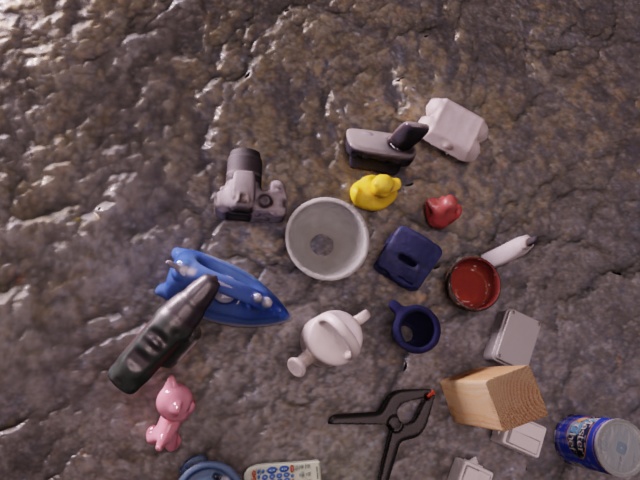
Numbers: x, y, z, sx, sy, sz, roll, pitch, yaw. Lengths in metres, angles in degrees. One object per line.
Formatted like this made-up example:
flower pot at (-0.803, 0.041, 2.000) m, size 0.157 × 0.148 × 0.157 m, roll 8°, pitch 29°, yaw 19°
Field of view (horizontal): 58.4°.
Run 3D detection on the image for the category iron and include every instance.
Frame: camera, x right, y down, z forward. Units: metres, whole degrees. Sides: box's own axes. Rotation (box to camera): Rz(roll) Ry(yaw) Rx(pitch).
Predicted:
iron at (-0.166, 0.093, 1.048) m, size 0.258 × 0.141 × 0.119 m, roll 20°, pitch 74°, yaw -5°

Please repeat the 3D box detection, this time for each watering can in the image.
watering can at (0.021, 0.184, 1.033) m, size 0.101 × 0.194 × 0.173 m, roll 33°, pitch 74°, yaw -1°

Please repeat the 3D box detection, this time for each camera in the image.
camera at (-0.133, -0.111, 1.123) m, size 0.143 × 0.100 × 0.137 m, roll 4°, pitch 76°, yaw -9°

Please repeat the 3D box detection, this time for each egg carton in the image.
egg carton at (0.288, -0.238, 1.245) m, size 0.150 × 0.069 × 0.107 m, roll 27°, pitch 74°, yaw -3°

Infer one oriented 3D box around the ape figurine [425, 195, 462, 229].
ape figurine at (0.259, -0.066, 1.188) m, size 0.078 × 0.092 × 0.076 m, roll 33°, pitch 74°, yaw -1°

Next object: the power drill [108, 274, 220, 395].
power drill at (-0.257, 0.160, 0.981) m, size 0.075 × 0.208 × 0.230 m, roll 40°, pitch 74°, yaw 1°

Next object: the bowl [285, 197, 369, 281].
bowl at (0.010, 0.004, 1.135) m, size 0.167 × 0.074 × 0.167 m, roll 2°, pitch 77°, yaw -10°

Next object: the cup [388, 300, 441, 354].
cup at (0.167, 0.168, 1.115) m, size 0.092 × 0.095 × 0.118 m, roll -43°, pitch 87°, yaw -16°

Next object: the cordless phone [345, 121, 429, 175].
cordless phone at (0.133, -0.207, 1.150) m, size 0.148 × 0.185 × 0.094 m, roll 4°, pitch 76°, yaw -9°

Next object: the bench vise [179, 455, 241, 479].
bench vise at (-0.153, 0.448, 0.926) m, size 0.207 × 0.219 × 0.121 m, roll 40°, pitch 74°, yaw 1°

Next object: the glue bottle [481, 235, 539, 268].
glue bottle at (0.391, 0.017, 1.150) m, size 0.078 × 0.173 × 0.037 m, roll -28°, pitch 83°, yaw -15°

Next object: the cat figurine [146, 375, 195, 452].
cat figurine at (-0.258, 0.304, 0.994) m, size 0.067 × 0.117 × 0.128 m, roll 19°, pitch 74°, yaw -5°

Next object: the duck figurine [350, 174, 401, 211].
duck figurine at (0.117, -0.106, 1.175) m, size 0.105 × 0.086 × 0.077 m, roll -9°, pitch 79°, yaw -12°

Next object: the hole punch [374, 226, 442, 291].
hole punch at (0.177, 0.039, 1.149) m, size 0.108 × 0.091 × 0.101 m, roll 31°, pitch 74°, yaw -2°
